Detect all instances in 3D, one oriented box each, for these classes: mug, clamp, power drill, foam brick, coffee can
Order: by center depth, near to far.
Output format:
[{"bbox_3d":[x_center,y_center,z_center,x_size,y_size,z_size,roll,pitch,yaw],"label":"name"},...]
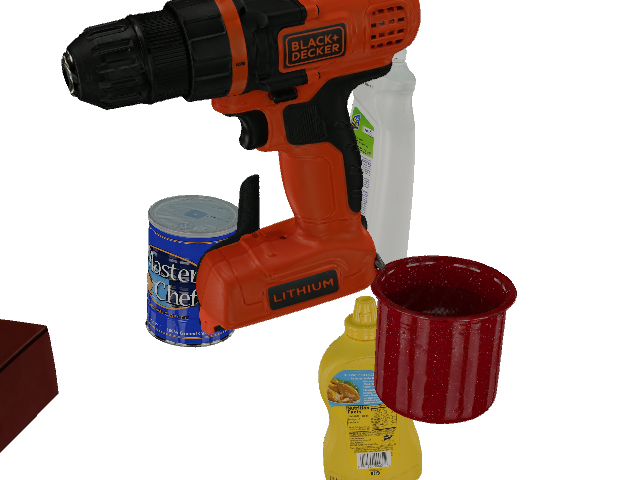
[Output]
[{"bbox_3d":[-0.035,-0.044,0.565,0.184,0.188,0.057,-15,39,-18],"label":"power drill"},{"bbox_3d":[-0.209,0.091,0.666,0.053,0.051,0.078,7,29,21],"label":"foam brick"},{"bbox_3d":[0.078,0.060,0.706,0.093,0.081,0.117,4,24,6],"label":"mug"},{"bbox_3d":[-0.055,0.007,0.881,0.120,0.039,0.171,24,46,31],"label":"clamp"},{"bbox_3d":[-0.142,0.033,1.188,0.103,0.140,0.103,4,25,-2],"label":"coffee can"}]

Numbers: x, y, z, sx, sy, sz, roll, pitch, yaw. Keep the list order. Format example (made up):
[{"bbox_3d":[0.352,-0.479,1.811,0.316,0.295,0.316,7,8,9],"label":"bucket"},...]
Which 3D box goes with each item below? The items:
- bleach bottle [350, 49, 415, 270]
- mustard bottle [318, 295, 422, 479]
[{"bbox_3d":[0.066,-0.090,1.156,0.067,0.251,0.103,-6,24,-32],"label":"bleach bottle"},{"bbox_3d":[0.046,0.143,1.019,0.096,0.192,0.058,-3,21,0],"label":"mustard bottle"}]
